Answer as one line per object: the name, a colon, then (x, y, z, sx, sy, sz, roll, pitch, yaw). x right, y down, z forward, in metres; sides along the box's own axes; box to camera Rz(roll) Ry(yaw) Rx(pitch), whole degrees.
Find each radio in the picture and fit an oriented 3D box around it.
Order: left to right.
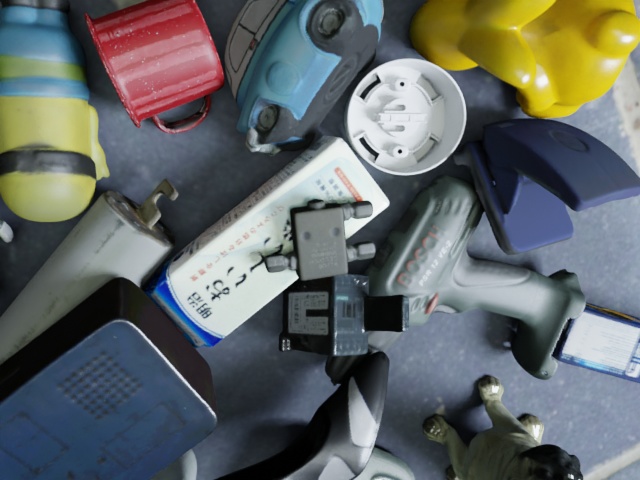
radio: (-0.201, 0.150, 0.422, 0.229, 0.073, 0.131, -37, 116, 1)

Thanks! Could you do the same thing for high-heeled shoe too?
high-heeled shoe: (-0.048, 0.179, 0.455, 0.145, 0.086, 0.248, 33, 75, -12)

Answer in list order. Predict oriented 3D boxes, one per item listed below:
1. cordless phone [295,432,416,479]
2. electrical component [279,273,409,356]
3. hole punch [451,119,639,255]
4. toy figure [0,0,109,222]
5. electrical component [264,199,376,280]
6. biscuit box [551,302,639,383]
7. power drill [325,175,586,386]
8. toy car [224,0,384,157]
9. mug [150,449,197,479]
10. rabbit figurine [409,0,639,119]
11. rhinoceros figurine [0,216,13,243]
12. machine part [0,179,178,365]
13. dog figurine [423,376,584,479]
cordless phone: (0.033, 0.271, 0.494, 0.146, 0.184, 0.088, 24, 101, -13)
electrical component: (0.018, 0.067, 0.478, 0.047, 0.119, 0.074, 8, 83, -43)
hole punch: (0.200, -0.060, 0.468, 0.142, 0.092, 0.116, -14, 75, -32)
toy figure: (-0.225, -0.104, 0.428, 0.082, 0.089, 0.180, 2, 103, -1)
electrical component: (-0.001, -0.001, 0.439, 0.094, 0.021, 0.063, -9, 107, -9)
biscuit box: (0.330, 0.113, 0.571, 0.203, 0.063, 0.059, 17, 97, -12)
power drill: (0.136, 0.067, 0.530, 0.207, 0.086, 0.232, 22, 97, -6)
toy car: (-0.024, -0.154, 0.452, 0.103, 0.109, 0.161, 41, 105, 9)
mug: (-0.157, 0.230, 0.496, 0.081, 0.107, 0.109, 0, 103, -10)
rabbit figurine: (0.162, -0.167, 0.459, 0.173, 0.162, 0.121, 12, 112, 7)
rhinoceros figurine: (-0.300, 0.049, 0.419, 0.073, 0.112, 0.190, 4, 70, 2)
machine part: (-0.207, 0.043, 0.467, 0.079, 0.079, 0.243, 39, 93, -14)
dog figurine: (0.201, 0.245, 0.512, 0.172, 0.191, 0.121, 43, 92, -16)
